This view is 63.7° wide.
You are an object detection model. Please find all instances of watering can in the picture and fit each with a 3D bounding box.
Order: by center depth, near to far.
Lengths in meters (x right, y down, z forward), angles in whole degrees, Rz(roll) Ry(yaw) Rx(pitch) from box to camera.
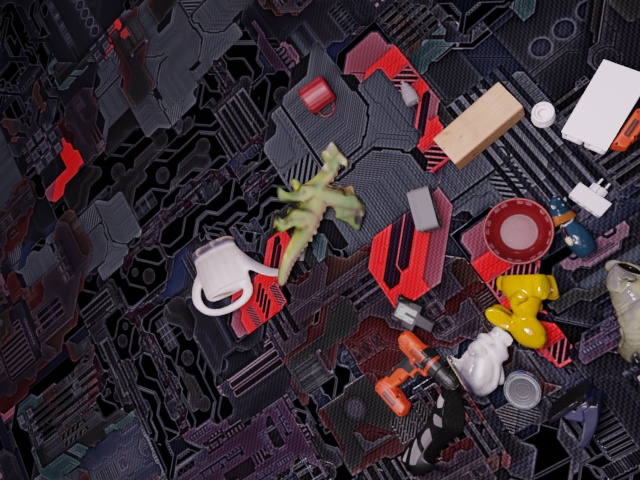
[{"bbox_3d":[-0.258,0.087,1.551,0.345,0.104,0.227,-29,75,19],"label":"watering can"}]

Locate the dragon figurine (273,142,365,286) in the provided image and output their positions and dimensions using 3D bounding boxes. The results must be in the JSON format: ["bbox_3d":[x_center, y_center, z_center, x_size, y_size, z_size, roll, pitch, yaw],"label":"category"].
[{"bbox_3d":[0.004,-0.073,1.449,0.242,0.121,0.413,0,81,15],"label":"dragon figurine"}]

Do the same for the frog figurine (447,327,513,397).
[{"bbox_3d":[0.402,0.292,1.232,0.159,0.124,0.136,-33,106,10],"label":"frog figurine"}]
